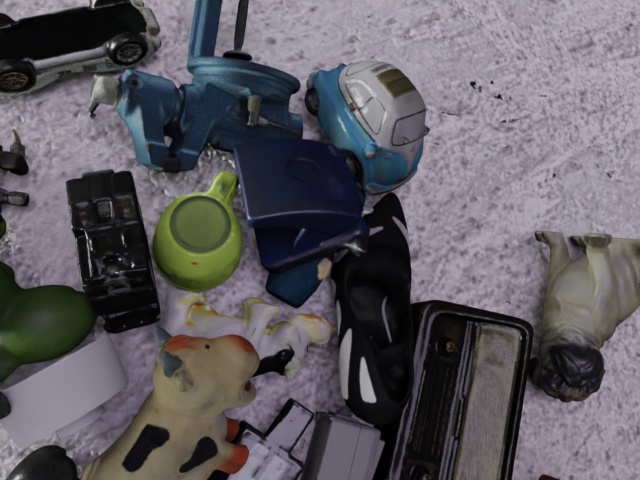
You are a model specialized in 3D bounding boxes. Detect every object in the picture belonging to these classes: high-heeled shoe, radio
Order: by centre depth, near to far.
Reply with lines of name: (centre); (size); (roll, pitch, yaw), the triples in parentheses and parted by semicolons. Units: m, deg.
high-heeled shoe: (0.065, 0.052, 0.537); (0.086, 0.145, 0.248); (14, 76, -11)
radio: (0.132, 0.181, 0.562); (0.131, 0.073, 0.229); (17, 74, -9)

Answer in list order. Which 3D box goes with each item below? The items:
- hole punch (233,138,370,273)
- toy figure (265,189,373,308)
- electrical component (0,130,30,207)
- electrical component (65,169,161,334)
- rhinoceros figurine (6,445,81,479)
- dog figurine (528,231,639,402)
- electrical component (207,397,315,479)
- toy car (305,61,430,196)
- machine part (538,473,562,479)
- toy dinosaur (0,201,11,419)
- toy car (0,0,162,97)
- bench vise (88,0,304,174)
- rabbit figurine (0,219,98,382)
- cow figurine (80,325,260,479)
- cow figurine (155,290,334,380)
hole punch: (-0.022, -0.045, 0.525); (0.116, 0.092, 0.142); (-19, 49, 2)
toy figure: (0.001, -0.001, 0.576); (0.064, 0.057, 0.154); (28, 74, 16)
electrical component: (-0.336, -0.073, 0.523); (0.102, 0.045, 0.078); (1, 96, -12)
electrical component: (-0.188, 0.003, 0.495); (0.058, 0.114, 0.134); (-11, 60, -18)
rhinoceros figurine: (-0.284, 0.259, 0.444); (0.190, 0.073, 0.112); (-40, 91, -19)
dog figurine: (0.329, 0.089, 0.630); (0.172, 0.121, 0.190); (4, 91, -10)
electrical component: (-0.056, 0.210, 0.523); (0.075, 0.048, 0.119); (34, 72, -5)
toy car: (0.063, -0.140, 0.593); (0.109, 0.103, 0.161); (-25, 82, -38)
machine part: (0.233, 0.347, 0.507); (0.201, 0.087, 0.201); (44, 66, -28)
toy dinosaur: (-0.362, 0.140, 0.374); (0.471, 0.105, 0.198); (-42, 95, 9)
toy car: (-0.268, -0.205, 0.562); (0.202, 0.056, 0.073); (-21, 77, -19)
bench vise: (-0.112, -0.183, 0.550); (0.223, 0.129, 0.240); (8, 93, -20)
rabbit figurine: (-0.290, 0.062, 0.467); (0.170, 0.121, 0.159); (28, 77, -18)
cow figurine: (-0.126, 0.160, 0.463); (0.195, 0.086, 0.127); (-48, 117, -1)
cow figurine: (-0.073, 0.105, 0.532); (0.167, 0.068, 0.098); (10, 81, -8)
